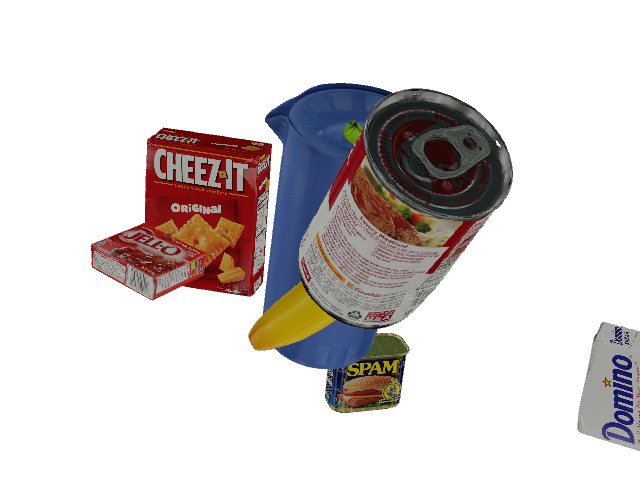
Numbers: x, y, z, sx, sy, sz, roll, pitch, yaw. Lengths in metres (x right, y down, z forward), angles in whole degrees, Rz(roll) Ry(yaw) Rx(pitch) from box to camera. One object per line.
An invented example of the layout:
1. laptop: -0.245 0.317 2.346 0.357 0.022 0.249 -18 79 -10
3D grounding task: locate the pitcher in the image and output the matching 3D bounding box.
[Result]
1. pitcher: 0.028 -0.003 0.942 0.144 0.243 0.149 -14 43 -31

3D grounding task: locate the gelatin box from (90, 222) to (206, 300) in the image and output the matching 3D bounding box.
1. gelatin box: -0.170 0.018 1.050 0.089 0.030 0.073 25 32 30

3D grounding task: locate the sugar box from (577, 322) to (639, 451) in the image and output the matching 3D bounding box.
1. sugar box: 0.304 0.136 0.866 0.176 0.093 0.048 13 25 20

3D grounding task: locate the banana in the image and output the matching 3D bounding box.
1. banana: 0.014 0.005 0.697 0.069 0.198 0.037 16 36 -12

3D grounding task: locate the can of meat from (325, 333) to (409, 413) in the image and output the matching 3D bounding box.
1. can of meat: 0.058 0.171 1.373 0.102 0.084 0.057 -2 24 -17

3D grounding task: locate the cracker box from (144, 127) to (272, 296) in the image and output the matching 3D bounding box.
1. cracker box: -0.160 -0.038 1.497 0.164 0.214 0.072 9 23 11

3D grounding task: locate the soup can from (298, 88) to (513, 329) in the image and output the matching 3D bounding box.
1. soup can: 0.035 -0.011 0.489 0.068 0.068 0.102 0 -32 -21
